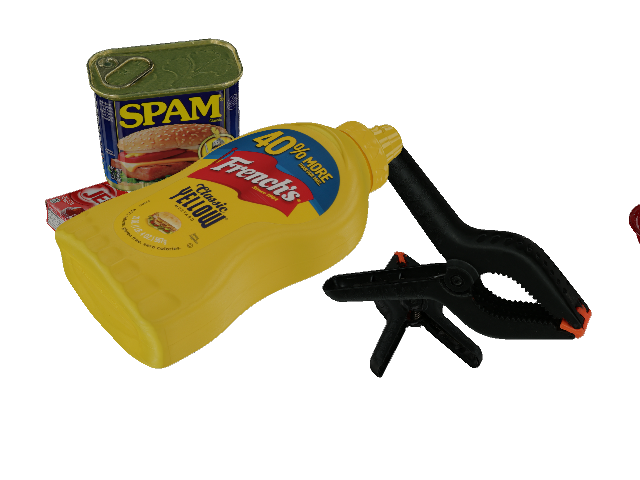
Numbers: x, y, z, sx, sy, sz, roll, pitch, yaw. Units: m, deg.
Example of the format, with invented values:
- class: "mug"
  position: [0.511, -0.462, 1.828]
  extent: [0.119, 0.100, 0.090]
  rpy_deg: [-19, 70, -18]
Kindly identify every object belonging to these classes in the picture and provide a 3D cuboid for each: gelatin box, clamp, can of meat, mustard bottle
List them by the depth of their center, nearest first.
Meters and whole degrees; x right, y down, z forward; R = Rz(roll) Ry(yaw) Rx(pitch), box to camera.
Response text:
- class: "mustard bottle"
  position: [-0.033, -0.014, 0.558]
  extent: [0.191, 0.058, 0.096]
  rpy_deg: [-30, 47, -26]
- class: "can of meat"
  position: [-0.105, -0.085, 0.738]
  extent: [0.102, 0.084, 0.057]
  rpy_deg: [-8, 43, -12]
- class: "clamp"
  position: [0.106, 0.012, 0.810]
  extent: [0.210, 0.165, 0.036]
  rpy_deg: [20, 40, 15]
- class: "gelatin box"
  position: [-0.198, -0.018, 0.979]
  extent: [0.073, 0.030, 0.089]
  rpy_deg: [-22, 44, -37]
- class: "clamp"
  position: [0.113, 0.082, 1.179]
  extent: [0.120, 0.171, 0.039]
  rpy_deg: [5, -43, -5]

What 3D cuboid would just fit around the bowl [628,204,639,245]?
- class: "bowl"
  position: [0.411, 0.007, 1.146]
  extent: [0.162, 0.055, 0.162]
  rpy_deg: [-1, 26, 0]
